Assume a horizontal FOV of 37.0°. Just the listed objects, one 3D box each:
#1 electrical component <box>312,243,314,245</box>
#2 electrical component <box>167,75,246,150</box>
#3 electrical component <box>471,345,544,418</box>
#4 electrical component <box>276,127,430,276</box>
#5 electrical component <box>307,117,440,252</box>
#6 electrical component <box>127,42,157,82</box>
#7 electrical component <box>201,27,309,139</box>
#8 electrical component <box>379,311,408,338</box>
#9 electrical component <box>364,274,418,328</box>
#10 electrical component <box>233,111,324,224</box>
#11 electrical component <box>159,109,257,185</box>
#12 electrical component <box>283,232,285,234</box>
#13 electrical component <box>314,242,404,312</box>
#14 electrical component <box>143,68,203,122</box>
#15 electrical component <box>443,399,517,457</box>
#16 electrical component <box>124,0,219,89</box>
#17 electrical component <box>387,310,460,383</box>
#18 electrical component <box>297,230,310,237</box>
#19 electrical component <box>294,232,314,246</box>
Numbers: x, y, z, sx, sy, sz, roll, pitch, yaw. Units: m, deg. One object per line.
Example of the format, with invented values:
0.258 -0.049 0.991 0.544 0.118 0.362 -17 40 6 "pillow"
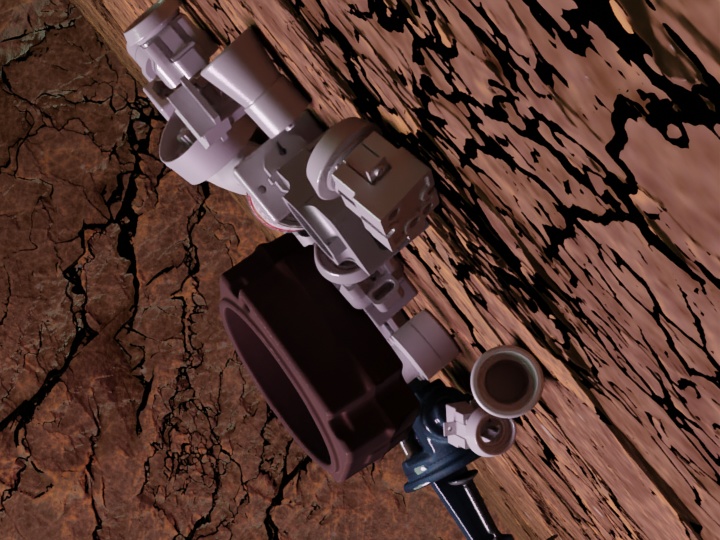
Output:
-0.022 -0.004 1.031 0.061 0.062 0.096 49 175 14 "electrical component"
-0.114 -0.136 0.862 0.042 0.064 0.081 49 176 2 "electrical component"
0.092 0.071 0.682 0.044 0.044 0.065 50 180 9 "electrical component"
-0.009 -0.041 0.661 0.050 0.056 0.089 54 174 -37 "electrical component"
0.006 -0.046 0.553 0.055 0.048 0.066 41 172 20 "electrical component"
-0.190 -0.201 1.140 0.073 0.052 0.138 49 175 22 "electrical component"
-0.065 -0.117 0.693 0.065 0.044 0.044 47 176 -13 "electrical component"
0.006 0.047 1.155 0.078 0.063 0.121 45 173 47 "electrical component"
0.000 0.000 0.943 0.075 0.047 0.083 51 175 -18 "electrical component"
-0.046 -0.070 0.725 0.047 0.066 0.077 51 175 -4 "electrical component"
-0.146 -0.131 1.014 0.064 0.099 0.099 45 178 -24 "electrical component"
-0.073 -0.061 1.182 0.062 0.043 0.043 48 175 36 "electrical component"
-0.003 -0.009 0.852 0.078 0.058 0.057 48 178 28 "electrical component"
-0.168 -0.169 1.092 0.047 0.066 0.076 47 174 38 "electrical component"
0.110 0.141 0.972 0.055 0.066 0.048 -168 73 -69 "electrical component"
-0.158 -0.191 0.893 0.057 0.058 0.078 50 177 -22 "electrical component"
0.044 0.082 1.002 0.052 0.074 0.138 50 175 4 "electrical component"
-0.051 -0.065 0.940 0.077 0.043 0.079 53 174 -30 "electrical component"
-0.054 -0.049 1.086 0.079 0.044 0.077 51 175 -12 "electrical component"
